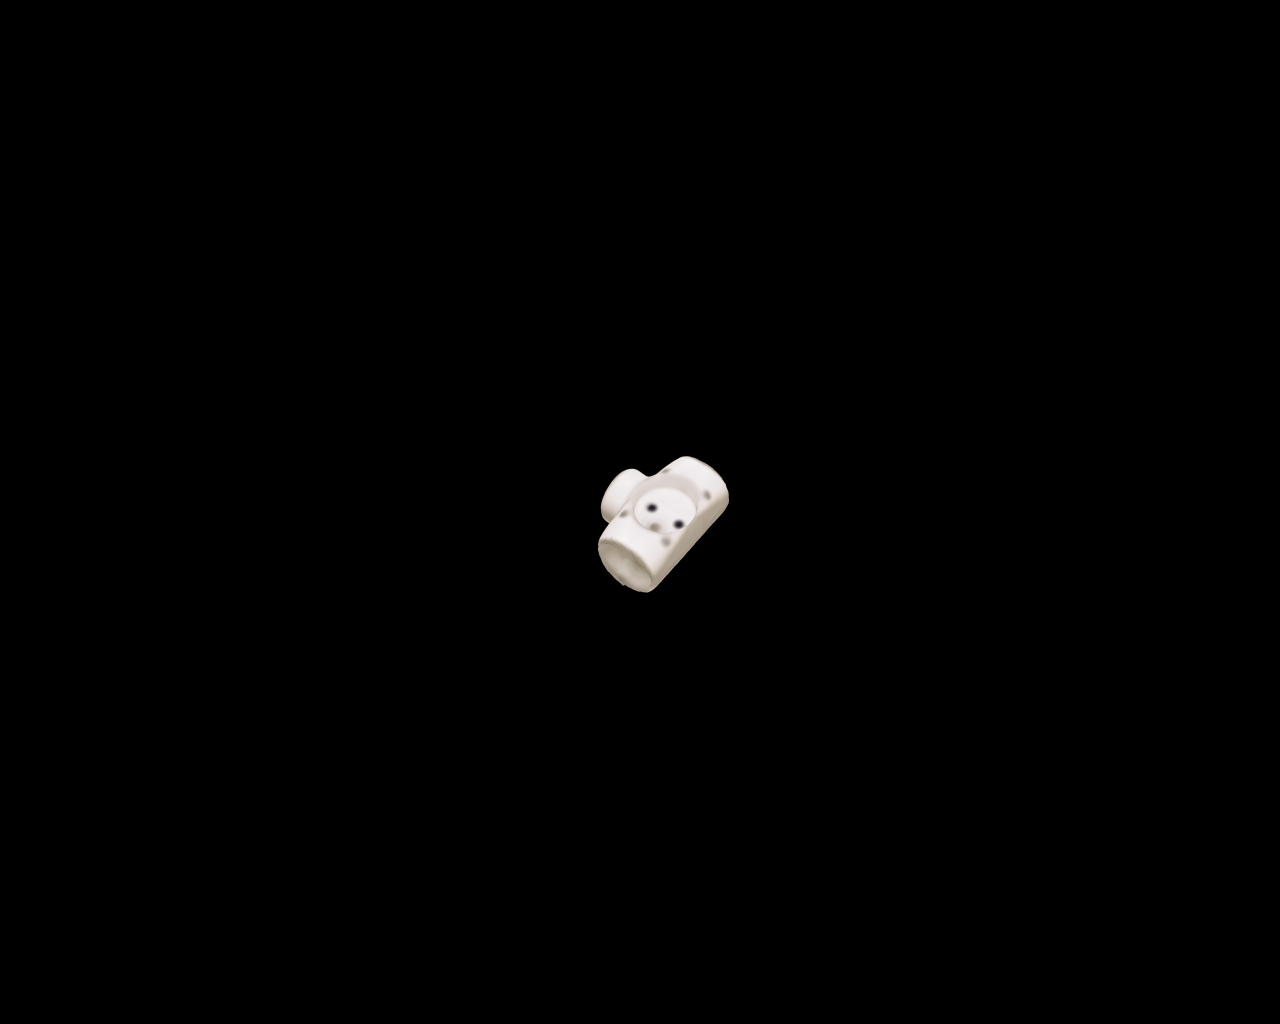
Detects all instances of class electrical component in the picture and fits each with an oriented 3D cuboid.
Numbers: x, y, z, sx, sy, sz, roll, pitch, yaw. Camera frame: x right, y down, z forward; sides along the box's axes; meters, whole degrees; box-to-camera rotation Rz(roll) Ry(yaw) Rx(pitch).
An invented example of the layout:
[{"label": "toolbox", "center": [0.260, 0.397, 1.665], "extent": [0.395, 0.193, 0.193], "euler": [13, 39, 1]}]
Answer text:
[{"label": "electrical component", "center": [0.001, -0.003, 0.650], "extent": [0.079, 0.077, 0.044], "euler": [33, -28, 20]}]
